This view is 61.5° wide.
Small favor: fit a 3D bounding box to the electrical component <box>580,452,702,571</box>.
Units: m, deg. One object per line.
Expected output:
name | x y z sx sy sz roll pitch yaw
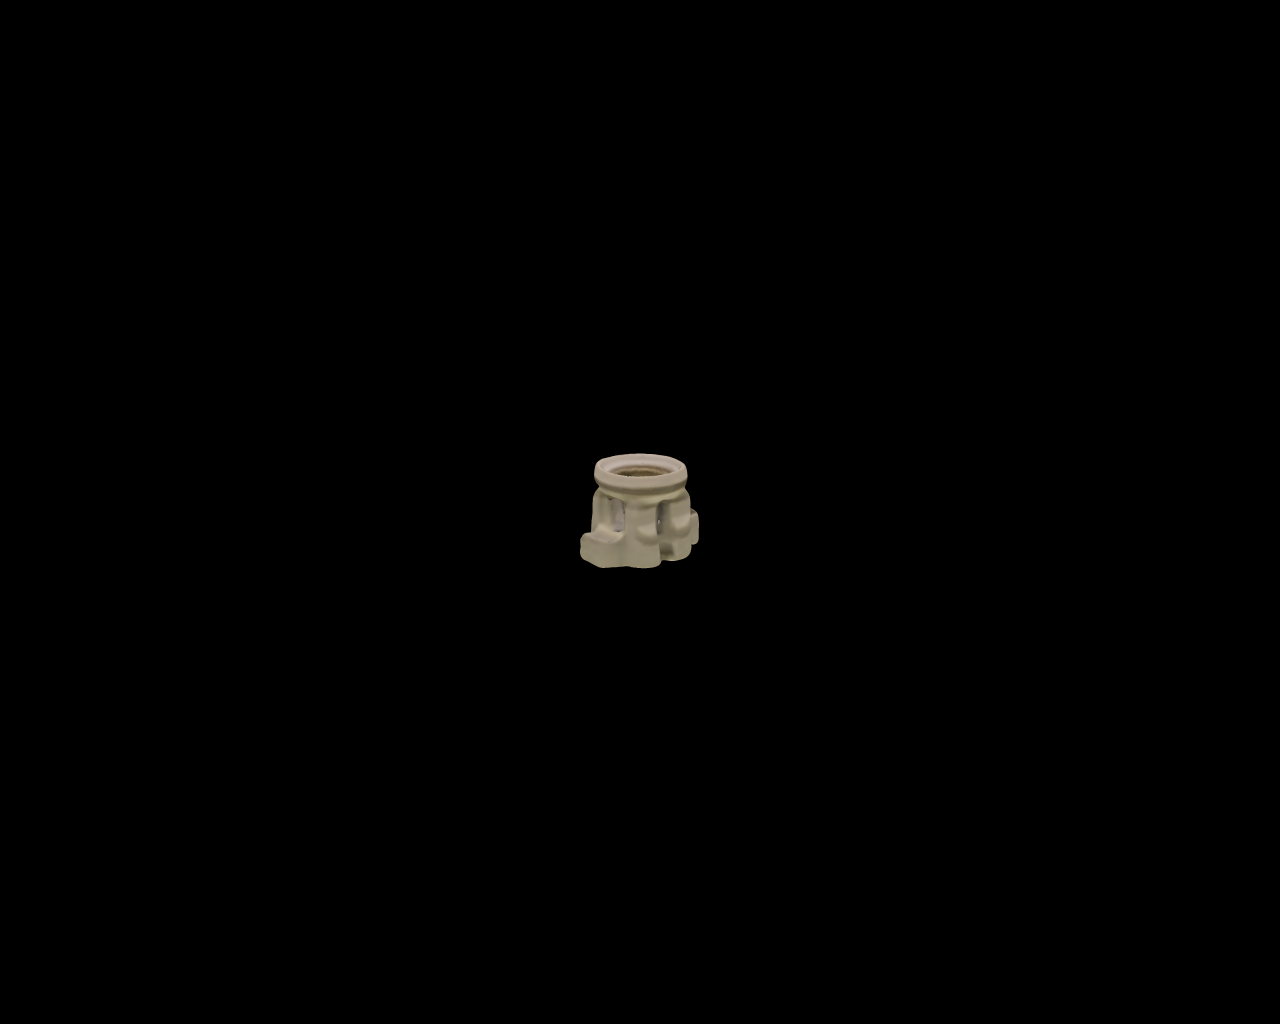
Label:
electrical component | 0.001 -0.003 0.650 0.078 0.056 0.058 -14 22 -36
